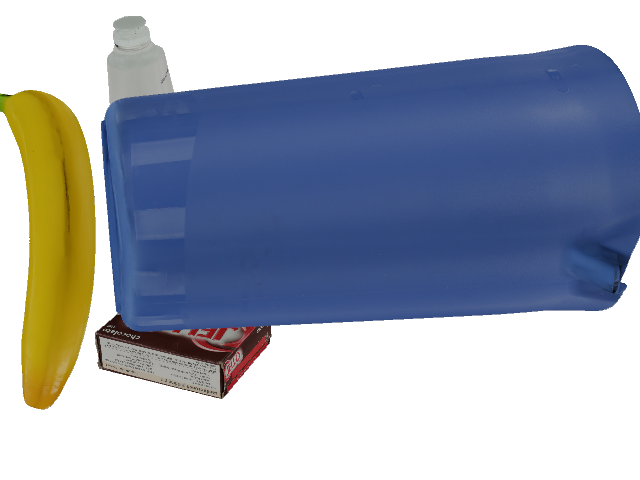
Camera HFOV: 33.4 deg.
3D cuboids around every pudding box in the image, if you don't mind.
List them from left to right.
[{"bbox_3d":[-0.108,0.078,0.847,0.114,0.039,0.090,9,26,20],"label":"pudding box"}]

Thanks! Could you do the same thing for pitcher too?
[{"bbox_3d":[0.019,-0.027,0.521,0.242,0.145,0.149,-5,-8,-11],"label":"pitcher"}]

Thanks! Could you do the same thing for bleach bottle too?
[{"bbox_3d":[-0.153,-0.087,0.977,0.068,0.251,0.102,-5,35,-1],"label":"bleach bottle"}]

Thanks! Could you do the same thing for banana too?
[{"bbox_3d":[-0.152,-0.009,0.600,0.037,0.198,0.070,4,-25,-36],"label":"banana"}]
